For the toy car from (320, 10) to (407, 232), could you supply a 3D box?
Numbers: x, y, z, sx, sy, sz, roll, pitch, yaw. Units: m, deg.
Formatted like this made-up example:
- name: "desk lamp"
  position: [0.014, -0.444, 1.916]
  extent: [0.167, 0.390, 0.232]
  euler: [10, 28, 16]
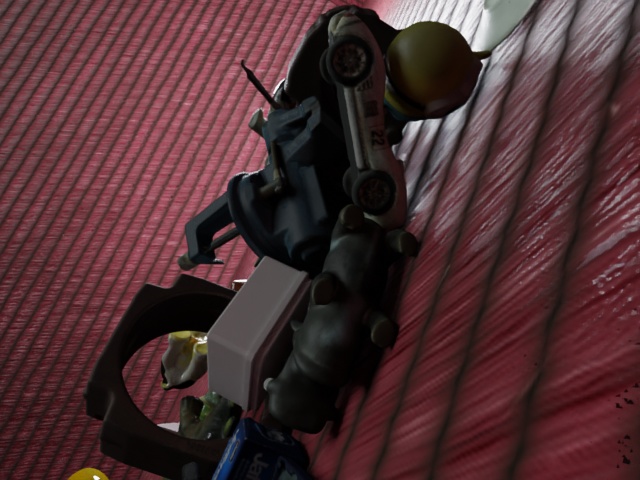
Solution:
- name: "toy car"
  position: [0.041, -0.106, 0.498]
  extent: [0.073, 0.056, 0.201]
  euler: [-110, 8, -75]

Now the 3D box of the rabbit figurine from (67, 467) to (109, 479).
- name: "rabbit figurine"
  position: [-0.258, 0.329, 0.549]
  extent: [0.162, 0.122, 0.173]
  euler: [-19, 55, 56]

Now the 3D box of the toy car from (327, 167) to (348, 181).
- name: "toy car"
  position: [0.025, -0.135, 0.836]
  extent: [0.053, 0.089, 0.202]
  euler: [-45, 22, 58]

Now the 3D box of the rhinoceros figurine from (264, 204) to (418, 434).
- name: "rhinoceros figurine"
  position: [0.012, 0.061, 0.445]
  extent: [0.190, 0.073, 0.112]
  euler: [-68, 12, -22]

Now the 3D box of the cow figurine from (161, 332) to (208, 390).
- name: "cow figurine"
  position: [-0.168, 0.147, 0.774]
  extent: [0.098, 0.068, 0.167]
  euler: [-63, -5, 21]

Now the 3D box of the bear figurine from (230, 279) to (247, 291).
- name: "bear figurine"
  position: [-0.151, 0.130, 0.984]
  extent: [0.120, 0.132, 0.195]
  euler: [-105, 36, -69]

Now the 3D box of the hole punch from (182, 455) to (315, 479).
- name: "hole punch"
  position: [-0.047, 0.216, 0.376]
  extent: [0.142, 0.092, 0.115]
  euler: [151, 113, -69]

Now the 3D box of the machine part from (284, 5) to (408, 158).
- name: "machine part"
  position: [0.044, -0.190, 0.657]
  extent: [0.179, 0.179, 0.056]
  euler: [-60, 13, 23]

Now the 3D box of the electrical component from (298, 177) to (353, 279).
- name: "electrical component"
  position: [-0.001, -0.002, 0.666]
  extent: [0.134, 0.058, 0.115]
  euler: [-59, 21, 18]

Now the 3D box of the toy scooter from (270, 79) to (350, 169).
- name: "toy scooter"
  position: [0.011, -0.140, 0.758]
  extent: [0.075, 0.184, 0.135]
  euler: [-1, 83, 57]

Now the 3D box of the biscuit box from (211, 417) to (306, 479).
- name: "biscuit box"
  position: [-0.082, 0.260, 0.462]
  extent: [0.202, 0.063, 0.059]
  euler: [-65, 11, -5]

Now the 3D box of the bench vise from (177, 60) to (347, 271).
- name: "bench vise"
  position: [-0.072, -0.047, 0.599]
  extent: [0.241, 0.128, 0.224]
  euler: [-31, 64, 23]

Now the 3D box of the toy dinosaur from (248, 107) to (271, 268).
- name: "toy dinosaur"
  position: [-0.023, -0.113, 0.903]
  extent: [0.131, 0.192, 0.405]
  euler: [-30, 49, 52]

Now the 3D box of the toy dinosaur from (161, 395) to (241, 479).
- name: "toy dinosaur"
  position: [-0.171, 0.342, 0.616]
  extent: [0.198, 0.105, 0.471]
  euler: [-25, 45, 70]

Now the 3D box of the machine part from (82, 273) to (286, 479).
- name: "machine part"
  position: [-0.130, 0.149, 0.584]
  extent: [0.201, 0.201, 0.087]
  euler: [-75, 11, -46]

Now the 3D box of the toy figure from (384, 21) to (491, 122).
- name: "toy figure"
  position: [0.093, -0.161, 0.536]
  extent: [0.180, 0.089, 0.082]
  euler: [-119, 51, -75]
